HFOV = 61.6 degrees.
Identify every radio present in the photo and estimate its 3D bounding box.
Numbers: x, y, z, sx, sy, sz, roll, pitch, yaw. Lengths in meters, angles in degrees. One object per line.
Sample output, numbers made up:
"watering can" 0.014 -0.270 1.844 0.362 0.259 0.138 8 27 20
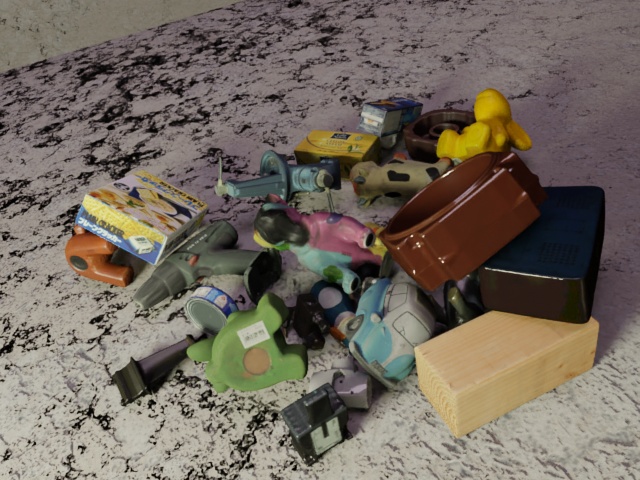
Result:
"radio" 0.302 0.008 0.722 0.131 0.073 0.229 3 33 31

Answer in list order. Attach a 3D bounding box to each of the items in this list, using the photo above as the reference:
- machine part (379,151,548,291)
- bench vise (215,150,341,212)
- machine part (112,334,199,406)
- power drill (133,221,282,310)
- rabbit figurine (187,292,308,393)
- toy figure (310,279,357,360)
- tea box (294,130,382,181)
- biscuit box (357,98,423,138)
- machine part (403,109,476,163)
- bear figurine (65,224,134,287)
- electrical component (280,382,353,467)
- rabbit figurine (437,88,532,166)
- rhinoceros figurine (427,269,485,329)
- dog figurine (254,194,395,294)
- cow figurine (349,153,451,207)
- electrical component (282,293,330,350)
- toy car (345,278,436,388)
"machine part" 0.186 -0.033 0.737 0.201 0.087 0.201 -41 9 2
"bench vise" -0.084 -0.113 1.070 0.240 0.128 0.224 -12 26 -27
"machine part" -0.245 0.191 0.818 0.139 0.039 0.084 -28 35 -16
"power drill" -0.184 0.058 0.944 0.208 0.085 0.232 3 37 31
"rabbit figurine" -0.098 0.154 0.771 0.159 0.121 0.170 -34 7 -1
"toy figure" 0.034 0.120 0.812 0.064 0.057 0.155 -53 41 12
"tea box" 0.040 -0.187 1.184 0.170 0.068 0.098 9 43 27
"biscuit box" 0.161 -0.276 1.196 0.063 0.059 0.202 25 28 25
"machine part" 0.273 -0.227 1.176 0.179 0.055 0.179 -8 37 6
"bear figurine" -0.403 -0.010 1.058 0.132 0.120 0.196 4 36 16
"electrical component" -0.006 0.214 0.652 0.075 0.119 0.048 -29 41 -16
"rabbit figurine" 0.334 -0.211 1.046 0.122 0.162 0.173 -24 45 63
"rhinoceros figurine" 0.227 0.052 0.797 0.073 0.112 0.190 -36 24 55
"dog figurine" -0.002 -0.003 0.871 0.219 0.108 0.191 23 9 29
"cow figurine" 0.148 -0.113 1.051 0.195 0.085 0.127 12 38 28
"electrical component" -0.025 0.127 0.811 0.045 0.078 0.102 -6 36 -25
"toy car" 0.109 0.112 0.736 0.103 0.109 0.162 -32 19 33
